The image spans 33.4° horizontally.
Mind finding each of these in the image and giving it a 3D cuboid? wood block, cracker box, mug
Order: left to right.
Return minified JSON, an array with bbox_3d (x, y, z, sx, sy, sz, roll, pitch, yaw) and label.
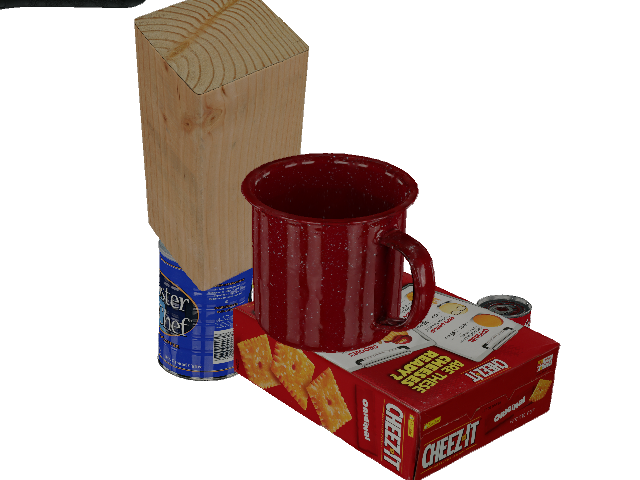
[{"bbox_3d":[-0.075,-0.071,0.791,0.090,0.090,0.206,-26,-34,-24],"label":"wood block"},{"bbox_3d":[0.013,0.011,0.569,0.117,0.081,0.093,22,33,37],"label":"mug"},{"bbox_3d":[0.056,0.096,0.865,0.163,0.072,0.214,-18,30,-38],"label":"cracker box"}]

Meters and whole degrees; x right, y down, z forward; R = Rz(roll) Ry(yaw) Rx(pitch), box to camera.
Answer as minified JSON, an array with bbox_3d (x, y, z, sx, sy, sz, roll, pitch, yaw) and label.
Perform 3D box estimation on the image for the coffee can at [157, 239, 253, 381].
[{"bbox_3d":[-0.124,0.066,1.153,0.103,0.140,0.103,3,22,-2],"label":"coffee can"}]

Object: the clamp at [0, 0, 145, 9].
[{"bbox_3d":[-0.188,-0.149,0.596,0.171,0.039,0.120,-7,24,-17],"label":"clamp"}]

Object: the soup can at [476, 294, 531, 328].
[{"bbox_3d":[0.228,0.128,1.337,0.068,0.102,0.068,-1,19,0],"label":"soup can"}]
